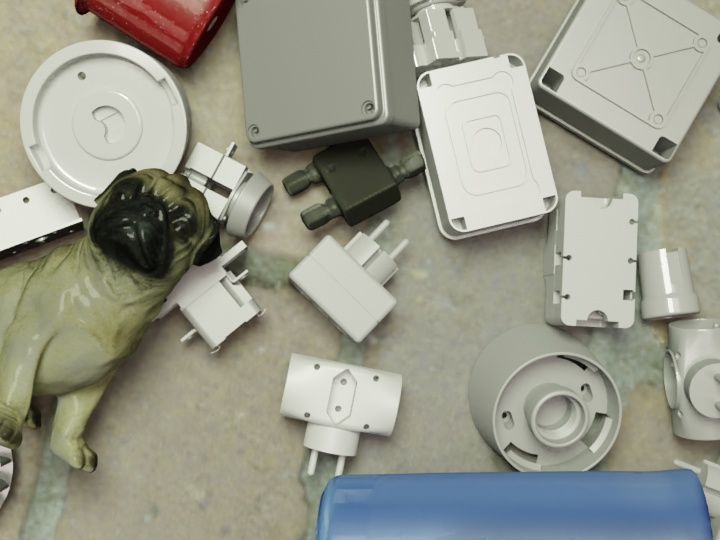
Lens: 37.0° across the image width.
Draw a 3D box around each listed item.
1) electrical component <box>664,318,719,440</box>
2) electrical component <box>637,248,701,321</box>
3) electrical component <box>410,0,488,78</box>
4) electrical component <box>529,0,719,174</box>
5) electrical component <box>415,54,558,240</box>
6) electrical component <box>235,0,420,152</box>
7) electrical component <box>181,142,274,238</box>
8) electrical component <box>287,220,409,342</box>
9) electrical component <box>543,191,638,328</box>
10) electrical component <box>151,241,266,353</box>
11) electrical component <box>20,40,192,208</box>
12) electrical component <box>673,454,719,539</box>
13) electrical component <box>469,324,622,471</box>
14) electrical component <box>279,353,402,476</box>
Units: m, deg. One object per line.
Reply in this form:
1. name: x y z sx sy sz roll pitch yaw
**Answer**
1. electrical component: 0.235 0.077 0.724 0.044 0.079 0.077 -4 97 4
2. electrical component: 0.215 0.010 0.752 0.040 0.040 0.046 -6 82 -4
3. electrical component: 0.055 -0.167 0.745 0.066 0.048 0.055 -10 83 -32
4. electrical component: 0.187 -0.141 0.749 0.109 0.056 0.108 31 86 -2
5. electrical component: 0.083 -0.083 0.739 0.078 0.057 0.113 -13 88 -4
6. electrical component: -0.022 -0.140 0.714 0.109 0.056 0.108 -6 87 31
7. electrical component: -0.093 -0.053 0.734 0.055 0.048 0.066 27 86 6
8. electrical component: 0.000 0.000 0.736 0.066 0.047 0.076 44 84 -2
9. electrical component: 0.158 -0.006 0.741 0.050 0.056 0.089 3 87 -3
10. electrical component: -0.102 0.018 0.732 0.081 0.042 0.063 -39 93 -4
11. electrical component: -0.165 -0.098 0.720 0.108 0.060 0.108 0 101 1
12. electrical component: 0.248 0.154 0.743 0.077 0.047 0.065 22 87 -2
13. electrical component: 0.129 0.092 0.743 0.099 0.064 0.099 -1 100 -7
14. electrical component: -0.017 0.102 0.732 0.077 0.043 0.079 12 87 -3
